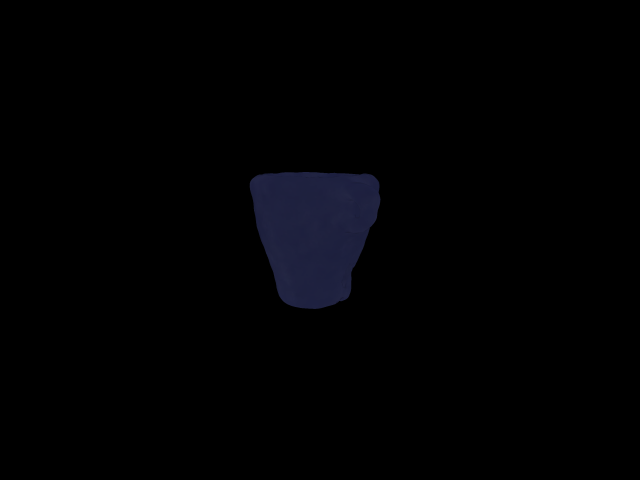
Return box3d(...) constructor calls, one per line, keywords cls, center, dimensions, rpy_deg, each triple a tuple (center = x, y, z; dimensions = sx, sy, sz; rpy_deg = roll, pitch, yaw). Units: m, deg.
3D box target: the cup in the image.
box3d(cls="cup", center=(0.004, 0.001, 0.400), dimensions=(0.092, 0.095, 0.117), rpy_deg=(-6, 11, -31))
